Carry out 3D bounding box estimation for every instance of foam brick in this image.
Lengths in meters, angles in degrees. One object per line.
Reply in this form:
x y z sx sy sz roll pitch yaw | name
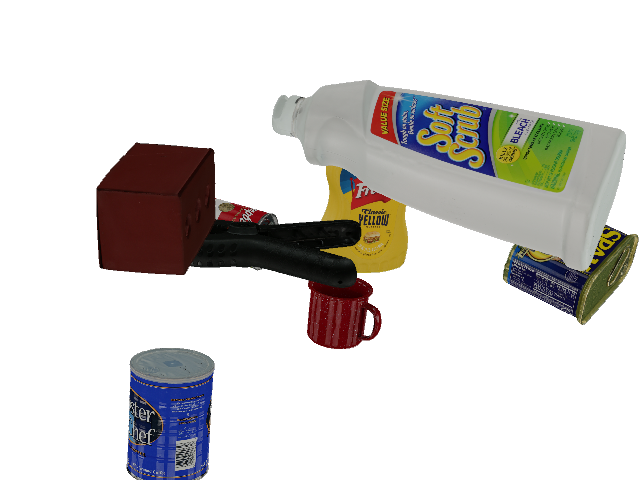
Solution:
-0.097 -0.020 0.639 0.051 0.053 0.078 6 27 7 | foam brick

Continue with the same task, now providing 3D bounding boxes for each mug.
0.035 0.105 1.512 0.117 0.081 0.093 17 23 28 | mug

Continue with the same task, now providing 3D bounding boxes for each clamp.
-0.062 0.006 0.922 0.210 0.036 0.164 2 13 -4 | clamp

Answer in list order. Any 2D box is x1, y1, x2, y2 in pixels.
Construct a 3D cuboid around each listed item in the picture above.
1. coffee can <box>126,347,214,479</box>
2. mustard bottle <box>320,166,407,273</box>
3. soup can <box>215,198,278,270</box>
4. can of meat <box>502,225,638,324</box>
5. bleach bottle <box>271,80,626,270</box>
-0.185 0.215 1.312 0.103 0.140 0.103 4 14 -1 | coffee can
0.052 -0.062 1.100 0.096 0.192 0.058 0 24 -16 | mustard bottle
-0.109 -0.011 1.246 0.102 0.068 0.068 16 6 21 | soup can
0.229 0.018 0.981 0.084 0.057 0.101 28 47 29 | can of meat
0.080 -0.059 0.758 0.251 0.102 0.068 15 -37 20 | bleach bottle
